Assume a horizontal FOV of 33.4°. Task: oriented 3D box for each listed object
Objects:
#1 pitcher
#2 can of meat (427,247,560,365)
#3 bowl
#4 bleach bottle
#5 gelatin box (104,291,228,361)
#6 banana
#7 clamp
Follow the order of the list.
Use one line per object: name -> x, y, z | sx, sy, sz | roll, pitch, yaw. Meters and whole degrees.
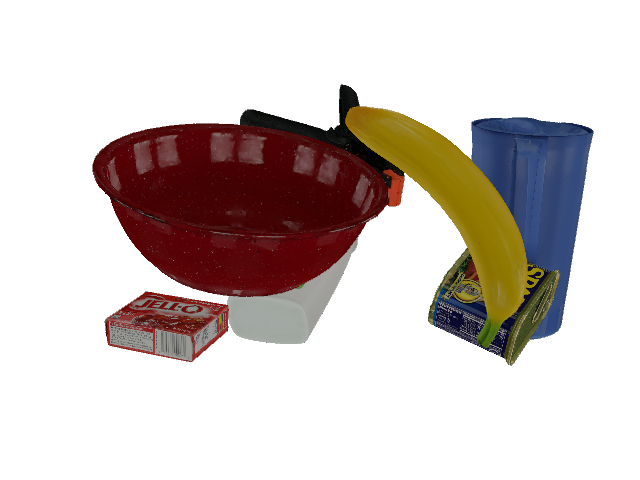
pitcher -> 0.227, -0.014, 1.200 | 0.149, 0.243, 0.145 | -7, 17, -33
can of meat -> 0.157, 0.052, 0.965 | 0.084, 0.057, 0.102 | 24, 43, 22
bowl -> -0.046, -0.013, 0.593 | 0.162, 0.055, 0.162 | 6, 24, -3
bleach bottle -> -0.021, 0.027, 1.298 | 0.103, 0.068, 0.250 | 6, 32, 17
gelatin box -> -0.138, 0.076, 0.965 | 0.089, 0.030, 0.073 | 9, 20, 20
banana -> 0.092, -0.022, 0.752 | 0.070, 0.198, 0.037 | -31, -2, 14
clamp -> 0.008, -0.082, 0.929 | 0.120, 0.039, 0.172 | -18, 39, -17
